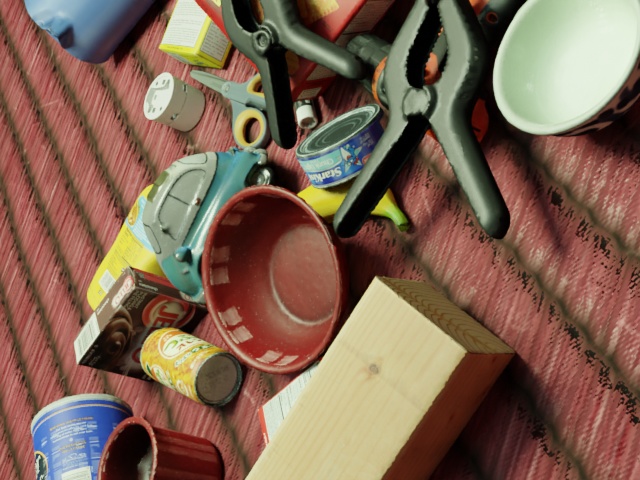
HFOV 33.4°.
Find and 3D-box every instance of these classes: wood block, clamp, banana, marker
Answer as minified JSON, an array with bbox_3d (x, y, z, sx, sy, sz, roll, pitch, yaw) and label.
[{"bbox_3d":[0.036,0.138,0.771,0.091,0.090,0.206,39,105,28],"label":"wood block"},{"bbox_3d":[0.090,-0.095,0.802,0.165,0.036,0.210,11,87,46],"label":"clamp"},{"bbox_3d":[-0.030,-0.177,0.932,0.120,0.039,0.171,-28,88,35],"label":"clamp"},{"bbox_3d":[-0.003,-0.017,0.949,0.198,0.037,0.069,-22,56,43],"label":"banana"},{"bbox_3d":[-0.021,-0.160,1.052,0.020,0.020,0.121,-38,47,32],"label":"marker"}]

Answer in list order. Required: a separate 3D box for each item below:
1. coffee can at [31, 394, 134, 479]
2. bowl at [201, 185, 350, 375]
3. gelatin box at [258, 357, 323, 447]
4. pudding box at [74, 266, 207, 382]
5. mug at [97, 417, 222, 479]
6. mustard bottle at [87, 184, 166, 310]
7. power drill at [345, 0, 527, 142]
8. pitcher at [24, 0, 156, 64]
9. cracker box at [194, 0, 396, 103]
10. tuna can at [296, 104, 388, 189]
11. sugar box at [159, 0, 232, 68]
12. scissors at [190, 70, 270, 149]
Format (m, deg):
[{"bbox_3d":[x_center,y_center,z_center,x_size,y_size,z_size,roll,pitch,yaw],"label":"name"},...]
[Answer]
[{"bbox_3d":[-0.224,0.236,1.040,0.103,0.102,0.140,-43,45,28],"label":"coffee can"},{"bbox_3d":[-0.028,0.032,0.917,0.162,0.055,0.162,5,98,40],"label":"bowl"},{"bbox_3d":[-0.008,0.152,0.884,0.089,0.030,0.073,-42,44,28],"label":"gelatin box"},{"bbox_3d":[-0.180,0.086,1.070,0.114,0.089,0.039,-49,41,23],"label":"pudding box"},{"bbox_3d":[-0.137,0.218,0.963,0.117,0.081,0.093,30,97,51],"label":"mug"},{"bbox_3d":[-0.175,0.000,1.128,0.192,0.058,0.096,-60,39,11],"label":"mustard bottle"},{"bbox_3d":[0.109,-0.185,0.882,0.185,0.057,0.188,45,111,45],"label":"power drill"},{"bbox_3d":[-0.243,-0.348,1.328,0.243,0.144,0.149,-40,59,27],"label":"pitcher"},{"bbox_3d":[-0.010,-0.256,0.964,0.164,0.071,0.214,50,126,12],"label":"cracker box"},{"bbox_3d":[0.023,-0.081,0.916,0.086,0.033,0.086,-28,19,10],"label":"tuna can"},{"bbox_3d":[-0.114,-0.284,1.199,0.093,0.048,0.176,20,85,52],"label":"sugar box"},{"bbox_3d":[-0.096,-0.141,1.134,0.202,0.016,0.096,7,79,51],"label":"scissors"}]
